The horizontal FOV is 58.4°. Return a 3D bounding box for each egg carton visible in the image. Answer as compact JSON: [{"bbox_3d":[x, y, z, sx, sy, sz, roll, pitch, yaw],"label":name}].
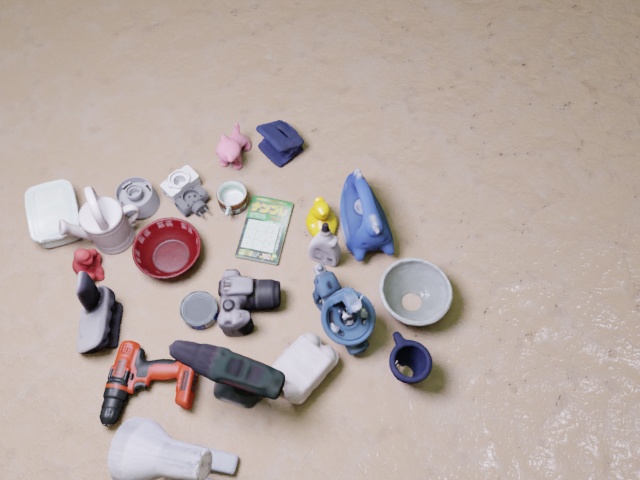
[{"bbox_3d":[-0.038,0.277,1.246,0.107,0.069,0.150,37,68,16],"label":"egg carton"}]

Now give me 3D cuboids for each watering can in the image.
[{"bbox_3d":[-0.510,-0.047,1.326,0.173,0.194,0.100,-41,71,-19],"label":"watering can"}]

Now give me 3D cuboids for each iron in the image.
[{"bbox_3d":[0.105,-0.086,1.392,0.118,0.141,0.258,-11,64,-7],"label":"iron"}]

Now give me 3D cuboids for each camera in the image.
[{"bbox_3d":[-0.158,0.135,1.296,0.137,0.101,0.143,-1,63,-2],"label":"camera"}]

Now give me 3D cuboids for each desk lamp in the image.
[{"bbox_3d":[-0.272,0.420,1.087,0.203,0.213,0.118,11,63,4],"label":"desk lamp"}]

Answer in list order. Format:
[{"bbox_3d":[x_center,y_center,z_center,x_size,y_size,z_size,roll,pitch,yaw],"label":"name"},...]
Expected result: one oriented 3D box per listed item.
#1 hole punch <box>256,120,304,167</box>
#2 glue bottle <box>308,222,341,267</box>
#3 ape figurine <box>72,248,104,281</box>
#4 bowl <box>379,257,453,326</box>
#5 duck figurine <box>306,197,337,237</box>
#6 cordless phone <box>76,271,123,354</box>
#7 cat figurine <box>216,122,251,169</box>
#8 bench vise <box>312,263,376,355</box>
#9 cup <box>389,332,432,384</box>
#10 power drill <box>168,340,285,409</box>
[{"bbox_3d":[-0.105,-0.268,1.506,0.101,0.091,0.108,-39,70,-19],"label":"hole punch"},{"bbox_3d":[0.012,0.005,1.326,0.078,0.173,0.037,20,65,9],"label":"glue bottle"},{"bbox_3d":[-0.544,0.051,1.333,0.076,0.092,0.078,18,64,7],"label":"ape figurine"},{"bbox_3d":[0.216,0.129,1.325,0.167,0.075,0.167,1,63,-1],"label":"bowl"},{"bbox_3d":[0.005,-0.057,1.406,0.077,0.086,0.104,-8,64,-5],"label":"duck figurine"},{"bbox_3d":[-0.497,0.156,1.229,0.094,0.185,0.147,-5,63,-4],"label":"cordless phone"},{"bbox_3d":[-0.228,-0.242,1.475,0.067,0.118,0.128,13,64,5],"label":"cat figurine"},{"bbox_3d":[0.035,0.137,1.234,0.207,0.220,0.122,41,69,17],"label":"bench vise"},{"bbox_3d":[0.184,0.263,1.245,0.092,0.095,0.117,-22,66,-12],"label":"cup"},{"bbox_3d":[-0.182,0.276,1.165,0.229,0.208,0.076,14,64,6],"label":"power drill"}]
